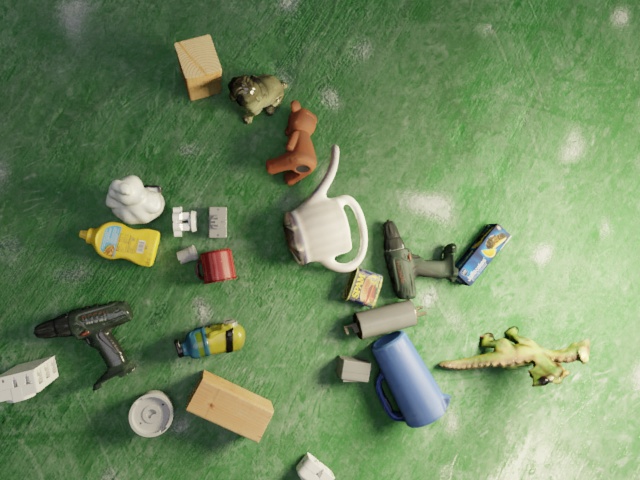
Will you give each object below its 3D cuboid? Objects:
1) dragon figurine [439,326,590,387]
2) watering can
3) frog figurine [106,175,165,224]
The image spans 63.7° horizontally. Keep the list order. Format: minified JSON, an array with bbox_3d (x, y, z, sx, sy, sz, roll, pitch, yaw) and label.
[{"bbox_3d":[0.567,0.343,1.443,0.412,0.243,0.121,-13,98,-13],"label":"dragon figurine"},{"bbox_3d":[0.004,-0.071,1.409,0.225,0.104,0.347,-16,93,-10],"label":"watering can"},{"bbox_3d":[-0.464,-0.098,1.290,0.137,0.159,0.123,13,89,-11],"label":"frog figurine"}]
